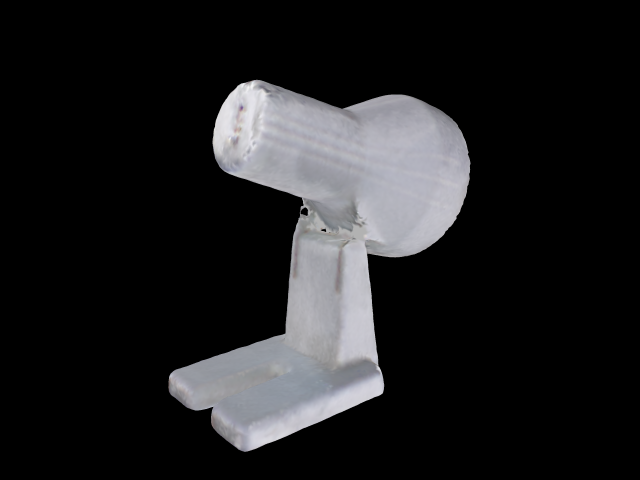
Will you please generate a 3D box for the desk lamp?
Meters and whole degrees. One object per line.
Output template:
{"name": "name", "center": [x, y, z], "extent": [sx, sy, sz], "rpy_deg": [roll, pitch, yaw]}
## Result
{"name": "desk lamp", "center": [0.004, 0.001, 0.400], "extent": [0.204, 0.213, 0.117], "rpy_deg": [-11, 16, -41]}
